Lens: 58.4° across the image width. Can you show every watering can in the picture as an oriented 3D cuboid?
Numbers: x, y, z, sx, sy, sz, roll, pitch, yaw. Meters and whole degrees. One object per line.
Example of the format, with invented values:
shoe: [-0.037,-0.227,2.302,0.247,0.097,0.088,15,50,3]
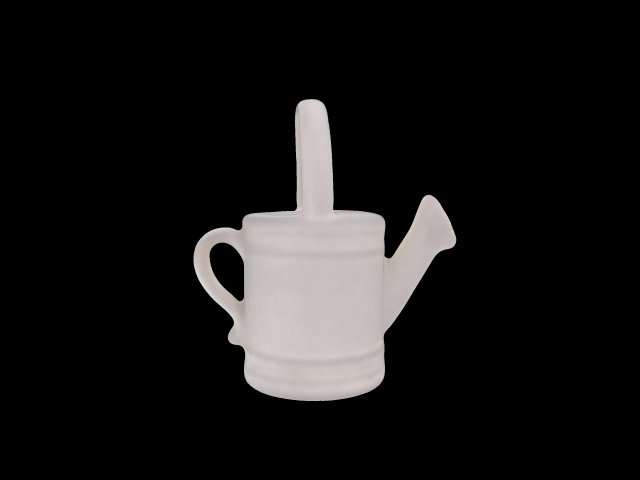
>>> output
watering can: [0.003,0.001,0.402,0.173,0.194,0.100,-2,5,-24]
